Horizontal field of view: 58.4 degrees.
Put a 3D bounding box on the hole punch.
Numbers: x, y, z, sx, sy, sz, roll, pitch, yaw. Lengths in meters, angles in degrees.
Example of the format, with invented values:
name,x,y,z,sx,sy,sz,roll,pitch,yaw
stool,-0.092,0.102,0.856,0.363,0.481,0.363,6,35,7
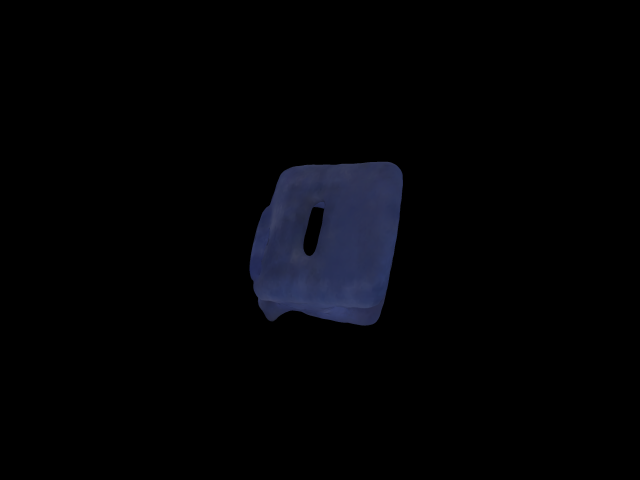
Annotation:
name,x,y,z,sx,sy,sz,roll,pitch,yaw
hole punch,0.004,0.001,0.400,0.101,0.091,0.109,10,70,4
